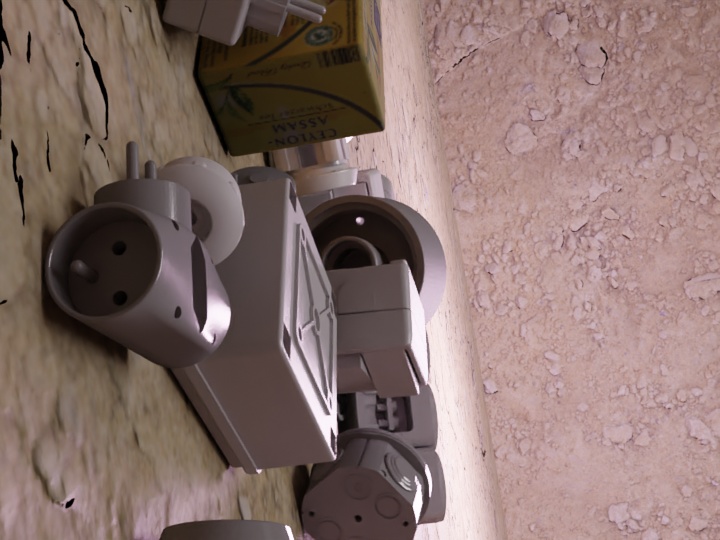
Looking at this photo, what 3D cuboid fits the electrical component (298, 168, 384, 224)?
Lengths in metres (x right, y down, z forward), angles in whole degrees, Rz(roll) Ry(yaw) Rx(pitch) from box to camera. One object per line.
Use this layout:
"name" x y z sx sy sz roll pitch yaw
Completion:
"electrical component" -0.013 -0.038 0.811 0.061 0.062 0.096 -48 129 -78

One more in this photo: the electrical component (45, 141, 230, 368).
"electrical component" -0.082 -0.009 0.409 0.077 0.043 0.079 57 26 -70

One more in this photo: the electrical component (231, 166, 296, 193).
"electrical component" -0.056 -0.021 0.599 0.040 0.040 0.078 -86 180 -54

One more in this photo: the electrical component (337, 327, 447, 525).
"electrical component" 0.021 0.112 0.794 0.089 0.062 0.150 121 -35 -70

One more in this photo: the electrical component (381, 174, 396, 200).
"electrical component" 0.009 -0.030 0.967 0.059 0.054 0.095 -88 166 -50

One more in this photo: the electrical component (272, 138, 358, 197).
"electrical component" -0.034 -0.082 0.742 0.078 0.058 0.057 -39 117 -79

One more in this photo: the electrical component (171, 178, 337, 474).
"electrical component" -0.049 0.029 0.541 0.108 0.056 0.108 71 14 -49

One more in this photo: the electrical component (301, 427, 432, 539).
"electrical component" 0.004 0.146 0.691 0.051 0.080 0.080 -59 140 -68

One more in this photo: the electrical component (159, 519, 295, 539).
"electrical component" -0.053 0.131 0.423 0.078 0.058 0.057 60 26 -66

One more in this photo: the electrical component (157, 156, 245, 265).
"electrical component" -0.074 -0.031 0.483 0.062 0.048 0.048 -95 173 -70

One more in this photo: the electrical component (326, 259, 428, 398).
"electrical component" 0.007 0.043 0.657 0.096 0.062 0.061 66 20 -64

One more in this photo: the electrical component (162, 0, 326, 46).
"electrical component" -0.055 -0.147 0.566 0.065 0.077 0.047 -81 -169 -63

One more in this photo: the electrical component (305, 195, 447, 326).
"electrical component" 0.000 0.000 0.730 0.060 0.108 0.108 15 67 -73

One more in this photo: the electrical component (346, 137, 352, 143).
"electrical component" -0.036 -0.168 0.820 0.073 0.052 0.138 56 26 -70
